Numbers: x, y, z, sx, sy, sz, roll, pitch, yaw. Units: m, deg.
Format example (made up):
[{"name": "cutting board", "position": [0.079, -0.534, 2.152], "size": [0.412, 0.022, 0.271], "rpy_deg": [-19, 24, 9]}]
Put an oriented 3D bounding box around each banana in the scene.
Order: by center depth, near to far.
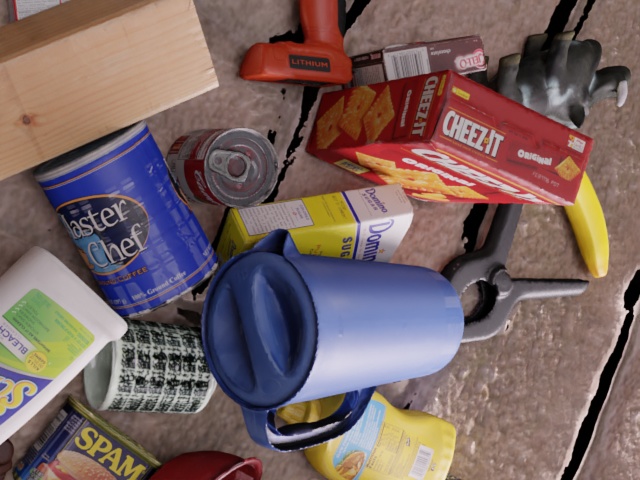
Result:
[{"name": "banana", "position": [0.269, -0.045, 1.152], "size": [0.197, 0.037, 0.069], "rpy_deg": [50, 59, -30]}]

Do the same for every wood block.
[{"name": "wood block", "position": [-0.199, -0.134, 0.855], "size": [0.205, 0.090, 0.091], "rpy_deg": [-26, 122, -17]}]

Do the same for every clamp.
[{"name": "clamp", "position": [0.181, 0.031, 1.119], "size": [0.209, 0.036, 0.164], "rpy_deg": [-31, 106, -22]}]

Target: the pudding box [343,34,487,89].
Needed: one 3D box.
[{"name": "pudding box", "position": [0.088, -0.168, 1.024], "size": [0.113, 0.090, 0.039], "rpy_deg": [-12, 97, -25]}]

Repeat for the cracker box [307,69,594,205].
[{"name": "cracker box", "position": [0.111, -0.085, 0.971], "size": [0.164, 0.214, 0.072], "rpy_deg": [20, 84, -28]}]

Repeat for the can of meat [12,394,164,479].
[{"name": "can of meat", "position": [-0.201, 0.198, 0.922], "size": [0.102, 0.058, 0.084], "rpy_deg": [43, 77, -24]}]

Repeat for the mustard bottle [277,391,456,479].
[{"name": "mustard bottle", "position": [0.040, 0.194, 1.045], "size": [0.191, 0.058, 0.096], "rpy_deg": [26, 84, -27]}]

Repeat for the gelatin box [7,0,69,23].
[{"name": "gelatin box", "position": [-0.225, -0.217, 0.891], "size": [0.073, 0.030, 0.089], "rpy_deg": [-10, 100, -26]}]

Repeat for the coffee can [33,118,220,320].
[{"name": "coffee can", "position": [-0.161, -0.019, 0.898], "size": [0.102, 0.103, 0.140], "rpy_deg": [-34, 109, -21]}]

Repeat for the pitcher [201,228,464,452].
[{"name": "pitcher", "position": [0.021, 0.087, 0.958], "size": [0.242, 0.145, 0.149], "rpy_deg": [3, 137, -49]}]

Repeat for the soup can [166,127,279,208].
[{"name": "soup can", "position": [-0.088, -0.064, 0.933], "size": [0.068, 0.102, 0.068], "rpy_deg": [-2, 95, -27]}]

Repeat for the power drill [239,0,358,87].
[{"name": "power drill", "position": [-0.030, -0.238, 0.974], "size": [0.184, 0.057, 0.188], "rpy_deg": [2, 93, -28]}]

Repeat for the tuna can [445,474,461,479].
[{"name": "tuna can", "position": [0.129, 0.288, 1.114], "size": [0.086, 0.034, 0.086], "rpy_deg": [-2, 95, -27]}]

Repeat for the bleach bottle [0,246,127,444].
[{"name": "bleach bottle", "position": [-0.269, 0.126, 0.817], "size": [0.102, 0.068, 0.250], "rpy_deg": [46, 75, -20]}]

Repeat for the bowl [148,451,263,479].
[{"name": "bowl", "position": [-0.124, 0.240, 0.938], "size": [0.055, 0.162, 0.162], "rpy_deg": [37, 72, 20]}]

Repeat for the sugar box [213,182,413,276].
[{"name": "sugar box", "position": [-0.006, 0.001, 0.987], "size": [0.176, 0.093, 0.048], "rpy_deg": [-8, 56, -25]}]
